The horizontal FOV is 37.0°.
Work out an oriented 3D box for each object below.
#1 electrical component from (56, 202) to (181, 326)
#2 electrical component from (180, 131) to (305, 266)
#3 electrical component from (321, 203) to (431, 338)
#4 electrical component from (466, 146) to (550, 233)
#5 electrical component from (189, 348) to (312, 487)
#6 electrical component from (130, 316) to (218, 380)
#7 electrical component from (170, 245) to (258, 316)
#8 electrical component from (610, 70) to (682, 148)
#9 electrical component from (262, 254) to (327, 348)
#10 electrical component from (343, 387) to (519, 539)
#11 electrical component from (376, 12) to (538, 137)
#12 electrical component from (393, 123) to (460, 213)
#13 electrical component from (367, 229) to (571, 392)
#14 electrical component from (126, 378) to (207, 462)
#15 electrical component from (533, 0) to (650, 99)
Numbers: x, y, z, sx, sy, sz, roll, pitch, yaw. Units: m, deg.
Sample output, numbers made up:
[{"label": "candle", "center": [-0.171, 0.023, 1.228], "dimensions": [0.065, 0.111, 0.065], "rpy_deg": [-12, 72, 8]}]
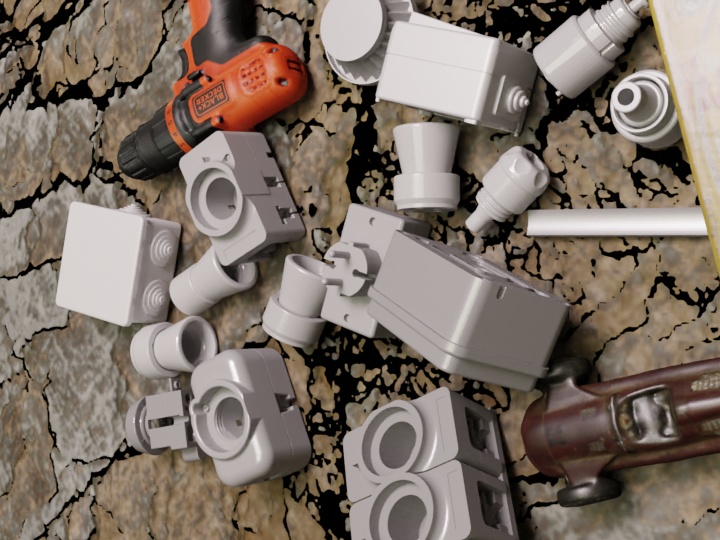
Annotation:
[{"label": "electrical component", "center": [-0.197, -0.005, 0.882], "dimensions": [0.100, 0.048, 0.099], "rpy_deg": [13, 95, 35]}, {"label": "electrical component", "center": [-0.090, -0.053, 0.798], "dimensions": [0.050, 0.056, 0.089], "rpy_deg": [-31, 78, 32]}, {"label": "electrical component", "center": [0.000, 0.000, 0.727], "dimensions": [0.047, 0.076, 0.083], "rpy_deg": [20, 99, 34]}, {"label": "electrical component", "center": [0.092, -0.048, 0.690], "dimensions": [0.061, 0.035, 0.035], "rpy_deg": [-48, 63, 26]}, {"label": "electrical component", "center": [-0.083, 0.108, 0.790], "dimensions": [0.054, 0.059, 0.095], "rpy_deg": [-29, 72, 31]}, {"label": "electrical component", "center": [-0.147, 0.062, 0.846], "dimensions": [0.055, 0.045, 0.045], "rpy_deg": [-12, 81, 35]}, {"label": "electrical component", "center": [-0.116, 0.008, 0.830], "dimensions": [0.065, 0.044, 0.044], "rpy_deg": [-32, 70, 35]}, {"label": "electrical component", "center": [0.166, -0.095, 0.623], "dimensions": [0.043, 0.062, 0.043], "rpy_deg": [-2, 86, 35]}, {"label": "electrical component", "center": [-0.042, 0.022, 0.774], "dimensions": [0.045, 0.045, 0.055], "rpy_deg": [32, 106, 32]}, {"label": "electrical component", "center": [0.043, 0.159, 0.665], "dimensions": [0.089, 0.062, 0.150], "rpy_deg": [-30, 49, 30]}, {"label": "electrical component", "center": [0.069, -0.126, 0.692], "dimensions": [0.096, 0.062, 0.061], "rpy_deg": [19, 99, 34]}, {"label": "electrical component", "center": [0.045, -0.067, 0.717], "dimensions": [0.045, 0.045, 0.055], "rpy_deg": [-2, 87, 35]}, {"label": "electrical component", "center": [0.063, 0.024, 0.660], "dimensions": [0.113, 0.078, 0.057], "rpy_deg": [35, 106, 59]}, {"label": "electrical component", "center": [-0.150, 0.119, 0.846], "dimensions": [0.055, 0.048, 0.066], "rpy_deg": [-13, 80, 26]}, {"label": "electrical component", "center": [0.142, -0.139, 0.655], "dimensions": [0.078, 0.040, 0.040], "rpy_deg": [-39, 67, 27]}]
